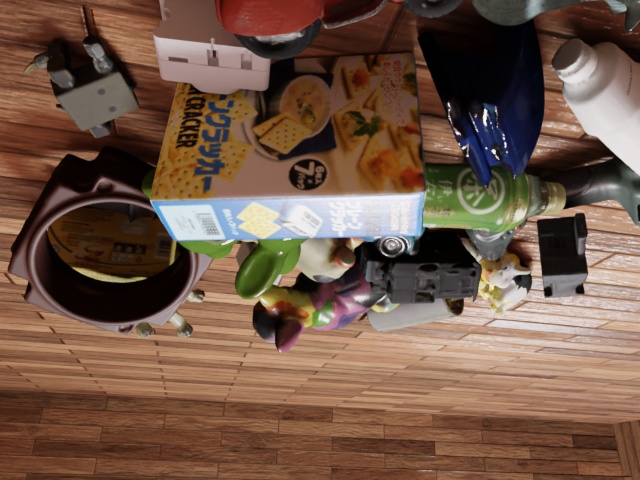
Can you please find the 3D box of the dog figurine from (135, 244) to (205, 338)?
[{"bbox_3d":[-0.290,0.068,0.908,0.172,0.121,0.190,-2,141,1],"label":"dog figurine"}]

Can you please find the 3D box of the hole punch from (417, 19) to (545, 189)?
[{"bbox_3d":[0.147,-0.120,0.448,0.092,0.116,0.142,-18,150,19],"label":"hole punch"}]

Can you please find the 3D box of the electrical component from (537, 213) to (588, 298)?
[{"bbox_3d":[0.269,0.013,0.595,0.048,0.075,0.119,-6,156,22],"label":"electrical component"}]

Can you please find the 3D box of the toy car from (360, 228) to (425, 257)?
[{"bbox_3d":[0.063,-0.059,0.609,0.161,0.109,0.103,24,125,-19],"label":"toy car"}]

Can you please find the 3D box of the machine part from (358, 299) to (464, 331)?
[{"bbox_3d":[0.173,0.119,0.992,0.243,0.079,0.079,-21,147,39],"label":"machine part"}]

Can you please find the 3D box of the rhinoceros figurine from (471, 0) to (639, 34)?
[{"bbox_3d":[0.195,-0.183,0.349,0.190,0.073,0.112,-5,153,15],"label":"rhinoceros figurine"}]

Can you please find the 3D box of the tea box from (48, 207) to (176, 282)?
[{"bbox_3d":[-0.296,0.014,0.769,0.170,0.098,0.068,8,153,-10],"label":"tea box"}]

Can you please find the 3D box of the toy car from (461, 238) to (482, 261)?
[{"bbox_3d":[0.147,0.035,0.830,0.202,0.056,0.073,-13,170,30],"label":"toy car"}]

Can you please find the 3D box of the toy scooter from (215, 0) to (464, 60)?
[{"bbox_3d":[0.006,-0.192,0.340,0.184,0.075,0.135,-8,153,12],"label":"toy scooter"}]

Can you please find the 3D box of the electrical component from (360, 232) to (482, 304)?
[{"bbox_3d":[0.119,0.030,0.670,0.134,0.115,0.058,0,111,-6],"label":"electrical component"}]

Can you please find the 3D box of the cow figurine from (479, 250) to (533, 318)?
[{"bbox_3d":[0.300,0.058,0.856,0.098,0.068,0.167,-34,151,4],"label":"cow figurine"}]

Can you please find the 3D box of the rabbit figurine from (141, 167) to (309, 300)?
[{"bbox_3d":[-0.075,-0.020,0.548,0.170,0.121,0.158,6,116,33],"label":"rabbit figurine"}]

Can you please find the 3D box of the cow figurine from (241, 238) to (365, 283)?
[{"bbox_3d":[-0.048,-0.015,0.676,0.195,0.085,0.127,31,143,-3],"label":"cow figurine"}]

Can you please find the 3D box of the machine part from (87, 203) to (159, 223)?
[{"bbox_3d":[-0.273,-0.054,0.693,0.139,0.039,0.084,9,159,-19],"label":"machine part"}]

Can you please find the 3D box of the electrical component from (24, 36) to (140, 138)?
[{"bbox_3d":[-0.218,-0.142,0.500,0.078,0.045,0.102,-29,155,-2],"label":"electrical component"}]

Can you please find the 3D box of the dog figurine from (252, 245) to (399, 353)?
[{"bbox_3d":[0.011,0.078,0.742,0.192,0.108,0.219,-21,178,34],"label":"dog figurine"}]

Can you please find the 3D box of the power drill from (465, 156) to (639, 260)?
[{"bbox_3d":[0.277,-0.043,0.652,0.207,0.086,0.231,-3,153,28],"label":"power drill"}]

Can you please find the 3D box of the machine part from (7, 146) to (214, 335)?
[{"bbox_3d":[-0.243,0.008,0.647,0.201,0.087,0.201,29,111,-29],"label":"machine part"}]
